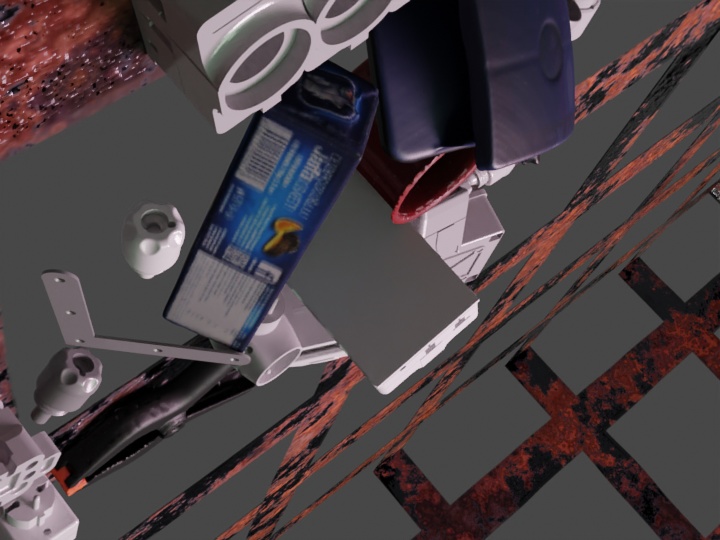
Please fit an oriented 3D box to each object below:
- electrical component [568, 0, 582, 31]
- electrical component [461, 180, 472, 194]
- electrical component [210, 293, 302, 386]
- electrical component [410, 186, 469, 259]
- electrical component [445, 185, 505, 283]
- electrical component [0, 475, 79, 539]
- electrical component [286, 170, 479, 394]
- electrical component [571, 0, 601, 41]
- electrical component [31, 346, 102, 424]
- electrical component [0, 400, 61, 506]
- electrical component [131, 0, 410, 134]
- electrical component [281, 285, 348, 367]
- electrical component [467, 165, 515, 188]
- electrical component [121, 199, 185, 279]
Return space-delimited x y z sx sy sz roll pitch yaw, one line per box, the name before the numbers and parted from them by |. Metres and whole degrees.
electrical component | 0.104 -0.162 0.752 0.079 0.043 0.077 -13 154 -45
electrical component | 0.043 -0.047 0.905 0.062 0.061 0.096 -31 163 -37
electrical component | -0.078 0.034 0.788 0.044 0.077 0.079 -31 163 -36
electrical component | 0.027 -0.048 0.820 0.062 0.096 0.061 -27 133 -46
electrical component | 0.066 -0.019 1.009 0.109 0.056 0.108 -19 159 -18
electrical component | -0.244 0.172 0.789 0.047 0.065 0.076 -33 164 -32
electrical component | 0.000 0.000 0.741 0.089 0.150 0.061 -41 166 -3
electrical component | 0.155 -0.201 0.777 0.040 0.040 0.078 -34 165 -29
electrical component | -0.195 0.078 0.699 0.061 0.035 0.035 -46 166 28
electrical component | -0.232 0.111 0.651 0.078 0.057 0.058 -28 161 -43
electrical component | -0.019 -0.134 0.461 0.150 0.061 0.089 -38 166 -14
electrical component | -0.040 0.025 0.847 0.062 0.096 0.061 -14 173 15
electrical component | 0.114 -0.094 1.008 0.061 0.035 0.035 -34 165 -17
electrical component | -0.121 -0.013 0.619 0.035 0.035 0.061 -34 167 -28
